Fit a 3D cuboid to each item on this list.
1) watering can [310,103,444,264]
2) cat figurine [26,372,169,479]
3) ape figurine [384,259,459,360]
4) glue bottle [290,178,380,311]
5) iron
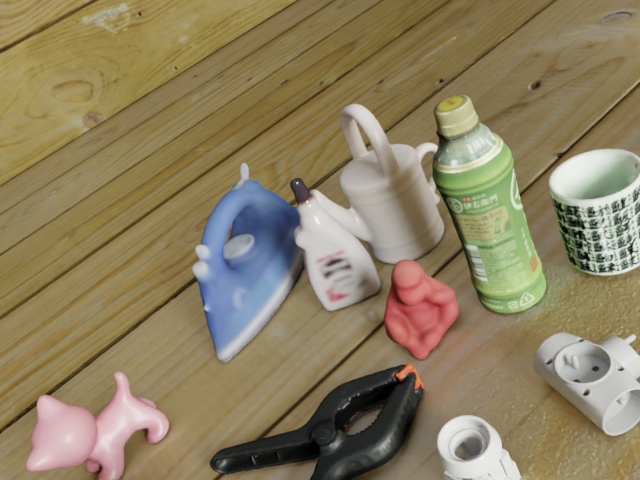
[{"bbox_3d":[0.068,-0.070,0.688,0.173,0.194,0.100,-44,34,-25],"label":"watering can"},{"bbox_3d":[-0.244,0.198,0.608,0.067,0.118,0.128,12,49,48],"label":"cat figurine"},{"bbox_3d":[0.095,0.060,0.573,0.077,0.092,0.076,-20,31,12],"label":"ape figurine"},{"bbox_3d":[0.006,0.002,0.650,0.078,0.173,0.037,-24,31,6],"label":"glue bottle"},{"bbox_3d":[-0.108,0.016,0.751,0.118,0.142,0.258,-11,34,26],"label":"iron"}]
